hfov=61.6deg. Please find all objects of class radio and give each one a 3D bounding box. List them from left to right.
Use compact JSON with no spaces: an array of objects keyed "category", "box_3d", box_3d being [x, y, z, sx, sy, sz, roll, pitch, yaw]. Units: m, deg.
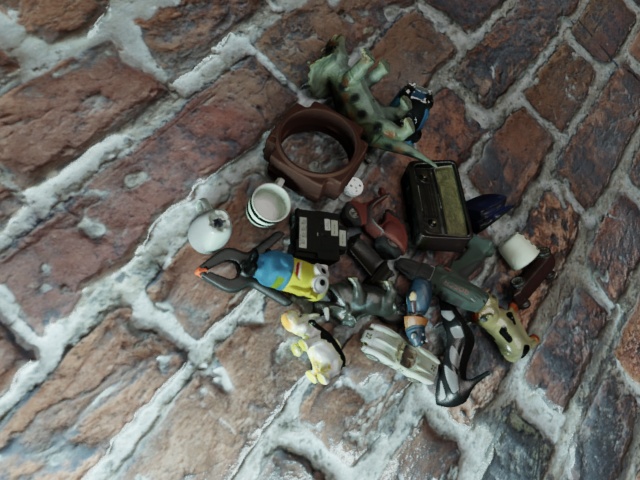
[{"category":"radio","box_3d":[0.279,-0.086,1.303,0.131,0.073,0.230,0,59,-8]}]

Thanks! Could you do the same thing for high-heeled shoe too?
[{"category":"high-heeled shoe","box_3d":[0.297,0.263,1.272,0.086,0.145,0.249,36,26,-50]}]

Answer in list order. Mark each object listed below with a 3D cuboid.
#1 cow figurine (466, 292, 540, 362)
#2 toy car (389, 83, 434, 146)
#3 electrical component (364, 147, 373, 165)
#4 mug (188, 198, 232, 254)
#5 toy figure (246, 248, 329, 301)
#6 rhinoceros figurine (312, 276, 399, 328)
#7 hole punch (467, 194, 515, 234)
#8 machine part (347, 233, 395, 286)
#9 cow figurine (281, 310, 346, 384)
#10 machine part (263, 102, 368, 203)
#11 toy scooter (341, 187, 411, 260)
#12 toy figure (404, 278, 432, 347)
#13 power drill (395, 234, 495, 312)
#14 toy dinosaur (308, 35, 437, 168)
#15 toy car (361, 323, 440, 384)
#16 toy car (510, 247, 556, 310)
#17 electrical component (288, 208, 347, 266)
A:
[{"category":"cow figurine","box_3d":[0.442,0.213,1.329,0.127,0.085,0.195,-36,93,-35]},{"category":"toy car","box_3d":[0.214,-0.322,1.362,0.109,0.161,0.103,16,24,-13]},{"category":"electrical component","box_3d":[0.104,-0.233,1.334,0.094,0.021,0.063,48,61,-1]},{"category":"mug","box_3d":[-0.217,-0.035,1.080,0.081,0.107,0.109,-12,82,-29]},{"category":"toy figure","box_3d":[-0.064,0.070,1.104,0.180,0.089,0.082,17,81,-18]},{"category":"rhinoceros figurine","box_3d":[0.078,0.134,1.173,0.190,0.073,0.112,-1,89,-13]},{"category":"hole punch","box_3d":[0.416,-0.074,1.385,0.142,0.115,0.092,-24,79,-29]},{"category":"machine part","box_3d":[0.111,0.051,1.245,0.084,0.039,0.138,-41,99,-23]},{"category":"cow figurine","box_3d":[-0.009,0.209,1.126,0.098,0.068,0.167,-29,92,-34]},{"category":"machine part","box_3d":[-0.009,-0.201,1.208,0.201,0.087,0.201,32,65,6]},{"category":"toy scooter","box_3d":[0.148,-0.049,1.273,0.184,0.075,0.135,40,63,-5]},{"category":"toy figure","box_3d":[0.221,0.164,1.209,0.064,0.058,0.154,16,73,-14]},{"category":"power drill","box_3d":[0.321,0.055,1.307,0.232,0.086,0.207,34,54,10]},{"category":"toy dinosaur","box_3d":[0.105,-0.310,1.281,0.131,0.192,0.404,-31,94,-55]},{"category":"toy car","box_3d":[0.180,0.257,1.206,0.201,0.056,0.073,31,65,-14]},{"category":"toy car","box_3d":[0.561,0.101,1.425,0.202,0.053,0.089,-39,123,-27]},{"category":"electrical component","box_3d":[-0.002,-0.004,1.198,0.134,0.058,0.115,9,73,-23]}]
